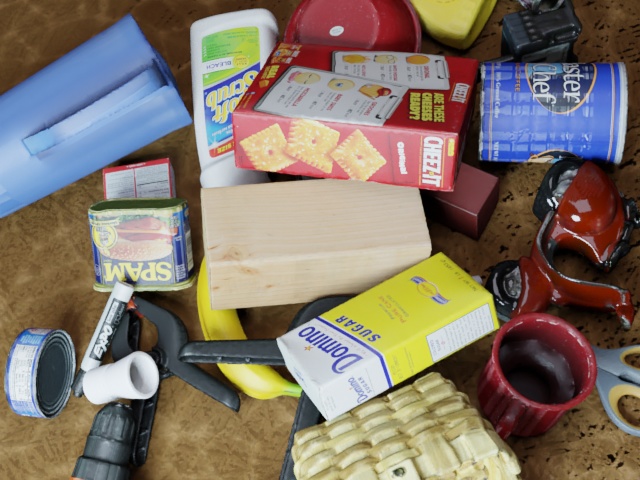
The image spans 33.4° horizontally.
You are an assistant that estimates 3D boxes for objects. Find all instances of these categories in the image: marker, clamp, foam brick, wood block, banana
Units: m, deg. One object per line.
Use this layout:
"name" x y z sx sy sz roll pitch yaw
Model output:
"marker" -0.214 0.098 1.042 0.020 0.020 0.121 25 93 20
"clamp" -0.018 0.110 1.000 0.164 0.036 0.209 46 67 4
"foam brick" 0.136 -0.046 1.075 0.078 0.053 0.051 26 69 19
"wood block" -0.007 0.002 1.026 0.206 0.090 0.091 -5 59 -7
"banana" -0.084 0.082 1.050 0.069 0.037 0.198 -12 60 -31
"clamp" -0.146 0.122 1.032 0.120 0.039 0.171 -19 63 2

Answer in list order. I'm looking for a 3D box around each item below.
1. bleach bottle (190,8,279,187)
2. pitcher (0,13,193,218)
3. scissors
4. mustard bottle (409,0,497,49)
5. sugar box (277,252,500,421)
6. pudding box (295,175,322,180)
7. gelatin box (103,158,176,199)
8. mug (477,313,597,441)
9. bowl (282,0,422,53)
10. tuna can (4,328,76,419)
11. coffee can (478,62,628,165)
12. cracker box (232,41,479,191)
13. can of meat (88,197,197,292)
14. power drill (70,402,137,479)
"bleach bottle" -0.083 -0.126 1.145 0.102 0.068 0.251 -9 64 3
"pitcher" -0.266 -0.125 1.126 0.242 0.149 0.145 -31 62 -5
"scissors" 0.242 0.122 0.991 0.202 0.016 0.096 12 64 14
"mustard bottle" 0.099 -0.287 1.205 0.192 0.058 0.096 24 73 20
"sugar box" 0.059 0.082 0.946 0.176 0.048 0.093 -25 32 -14
"pudding box" 0.026 -0.090 1.122 0.113 0.039 0.090 -16 58 -3
"gelatin box" -0.189 -0.038 1.130 0.073 0.030 0.089 -10 62 1
"mug" 0.183 0.133 0.945 0.093 0.081 0.117 29 58 10
"bowl" 0.026 -0.219 1.153 0.162 0.055 0.162 -3 80 17
"tuna can" -0.268 0.127 1.022 0.034 0.086 0.086 4 63 12
"coffee can" 0.232 -0.128 1.076 0.140 0.103 0.103 2 63 9
"cracker box" 0.039 -0.124 1.048 0.214 0.072 0.164 8 36 12
"can of meat" -0.178 0.003 1.067 0.102 0.057 0.084 -1 105 8
"power drill" -0.139 0.248 0.944 0.188 0.057 0.184 10 77 15
